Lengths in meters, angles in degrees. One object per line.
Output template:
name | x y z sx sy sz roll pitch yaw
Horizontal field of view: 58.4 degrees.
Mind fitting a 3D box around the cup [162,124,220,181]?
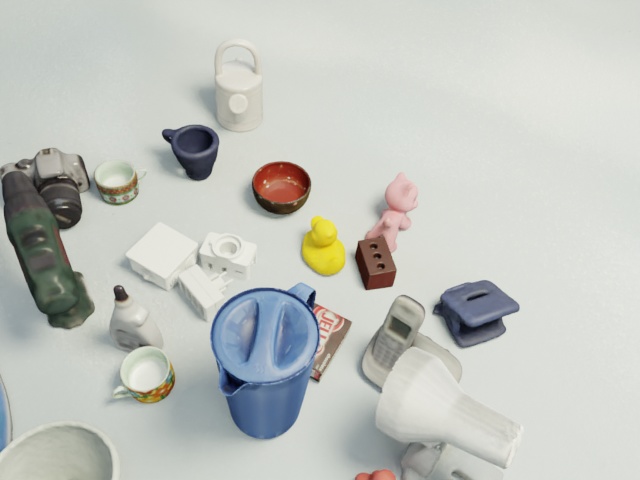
cup | -0.252 -0.167 1.116 0.117 0.095 0.092 20 54 9

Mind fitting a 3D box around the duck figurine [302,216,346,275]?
duck figurine | 0.009 0.004 1.022 0.078 0.086 0.104 -16 56 -17

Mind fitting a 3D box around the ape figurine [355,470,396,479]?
ape figurine | 0.083 0.339 0.773 0.077 0.092 0.076 31 56 17

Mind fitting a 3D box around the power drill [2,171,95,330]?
power drill | -0.416 0.035 0.876 0.076 0.208 0.229 -23 59 -21

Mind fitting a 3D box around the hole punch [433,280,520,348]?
hole punch | 0.261 0.113 0.964 0.109 0.091 0.101 -16 56 -17

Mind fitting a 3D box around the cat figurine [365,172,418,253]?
cat figurine | 0.142 -0.060 1.064 0.067 0.118 0.128 25 55 13

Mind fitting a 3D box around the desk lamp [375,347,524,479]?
desk lamp | 0.170 0.261 0.765 0.203 0.213 0.118 31 56 17

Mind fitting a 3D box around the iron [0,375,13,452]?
iron | -0.500 0.216 0.772 0.119 0.141 0.257 -29 61 -25

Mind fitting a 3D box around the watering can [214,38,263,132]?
watering can | -0.164 -0.322 1.180 0.101 0.194 0.172 -19 57 -19

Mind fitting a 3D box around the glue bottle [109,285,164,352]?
glue bottle | -0.281 0.117 0.850 0.078 0.173 0.037 16 53 6

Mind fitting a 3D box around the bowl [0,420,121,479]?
bowl | -0.341 0.327 0.747 0.167 0.075 0.167 3 53 -4

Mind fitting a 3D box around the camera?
camera | -0.490 -0.089 1.029 0.143 0.101 0.136 -15 56 -17

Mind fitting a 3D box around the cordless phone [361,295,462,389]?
cordless phone | 0.145 0.167 0.851 0.147 0.185 0.094 28 55 15
